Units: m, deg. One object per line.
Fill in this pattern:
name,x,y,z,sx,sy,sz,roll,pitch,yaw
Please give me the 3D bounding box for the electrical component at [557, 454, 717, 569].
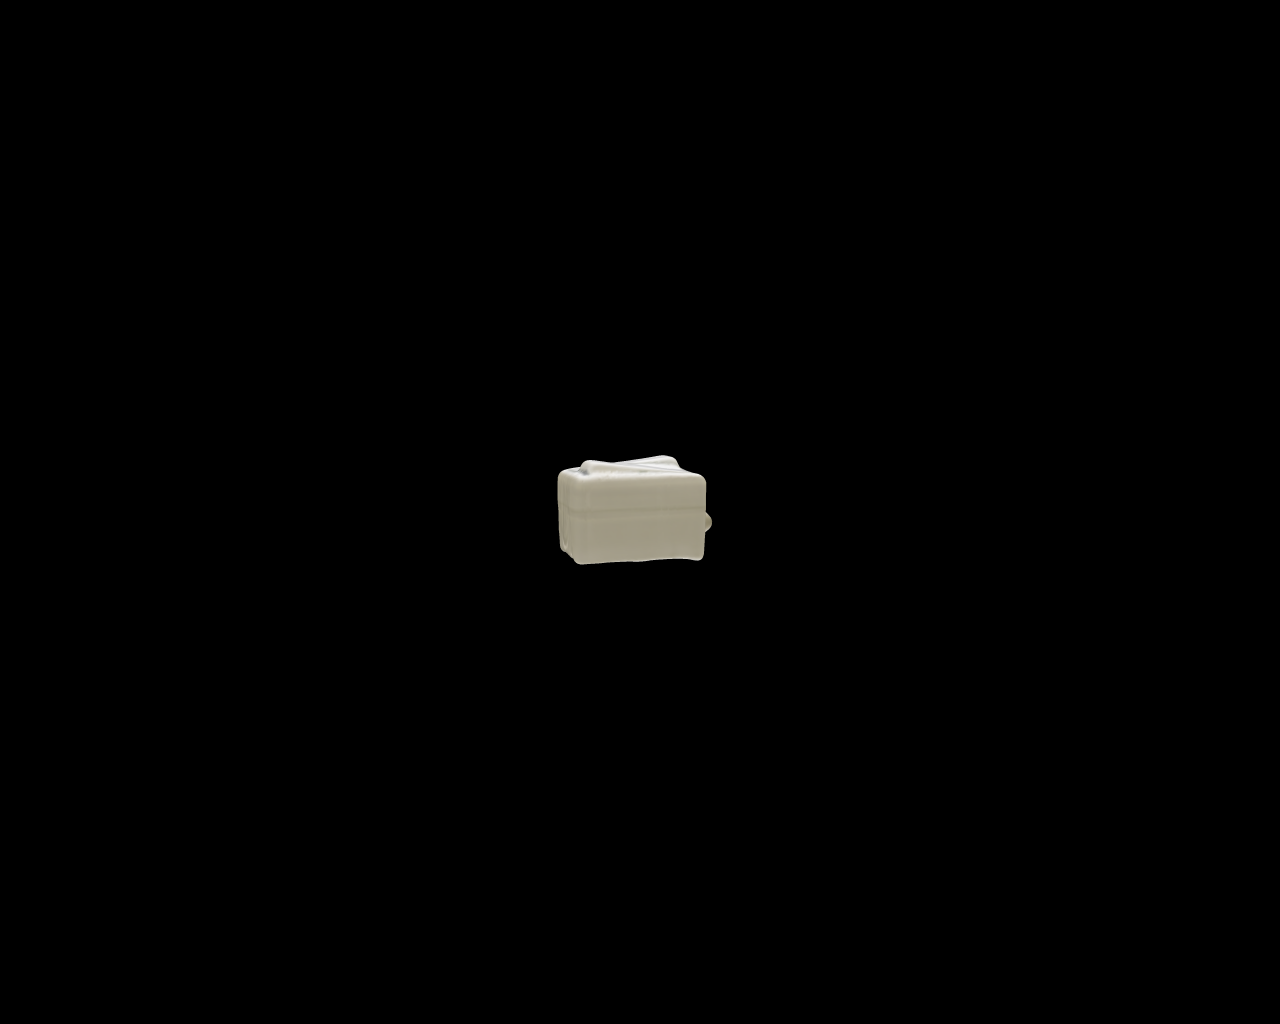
electrical component,0.001,-0.003,0.650,0.096,0.061,0.062,-2,8,-14
